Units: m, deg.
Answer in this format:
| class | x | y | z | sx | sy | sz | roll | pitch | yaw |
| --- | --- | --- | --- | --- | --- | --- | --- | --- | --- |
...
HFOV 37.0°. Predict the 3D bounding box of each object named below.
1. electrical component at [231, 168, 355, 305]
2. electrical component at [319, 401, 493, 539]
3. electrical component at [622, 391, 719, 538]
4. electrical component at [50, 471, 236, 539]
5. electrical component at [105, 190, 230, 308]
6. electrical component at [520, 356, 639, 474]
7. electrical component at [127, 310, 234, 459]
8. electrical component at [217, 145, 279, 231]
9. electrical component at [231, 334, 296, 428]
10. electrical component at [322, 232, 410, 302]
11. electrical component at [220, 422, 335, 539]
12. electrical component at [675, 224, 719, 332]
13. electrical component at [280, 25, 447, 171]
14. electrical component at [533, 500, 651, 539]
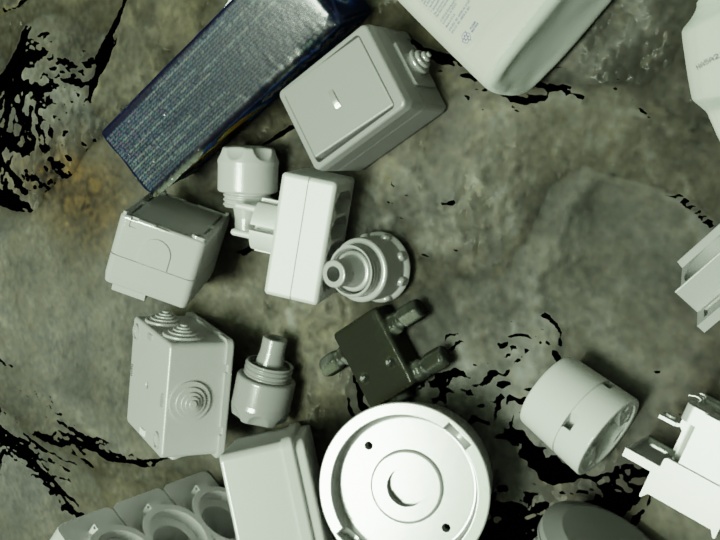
| class | x | y | z | sx | sy | sz | roll | pitch | yaw |
| --- | --- | --- | --- | --- | --- | --- | --- | --- | --- |
| electrical component | -0.051 | -0.028 | 0.731 | 0.076 | 0.047 | 0.083 | 13 | 102 | 13 |
| electrical component | 0.034 | 0.135 | 0.689 | 0.108 | 0.060 | 0.108 | 0 | 89 | 14 |
| electrical component | 0.194 | 0.106 | 0.598 | 0.081 | 0.042 | 0.063 | 28 | 107 | 27 |
| electrical component | -0.142 | 0.207 | 0.763 | 0.089 | 0.150 | 0.061 | 46 | 117 | 21 |
| electrical component | -0.137 | -0.016 | 0.777 | 0.062 | 0.096 | 0.061 | 20 | 107 | 0 |
| electrical component | 0.128 | 0.084 | 0.633 | 0.047 | 0.055 | 0.055 | 39 | 114 | 28 |
| electrical component | -0.134 | 0.083 | 0.786 | 0.100 | 0.048 | 0.099 | 23 | 109 | 59 |
| electrical component | -0.079 | -0.057 | 0.761 | 0.043 | 0.043 | 0.062 | 7 | 100 | 33 |
| electrical component | -0.067 | 0.077 | 0.765 | 0.043 | 0.043 | 0.062 | 20 | 103 | 30 |
| electrical component | 0.000 | 0.000 | 0.703 | 0.048 | 0.062 | 0.048 | 4 | 97 | 33 |
| electrical component | -0.052 | 0.164 | 0.721 | 0.056 | 0.108 | 0.108 | -12 | 87 | -1 |
| electrical component | 0.205 | 0.011 | 0.567 | 0.064 | 0.081 | 0.042 | 43 | 118 | -2 |
| electrical component | 0.004 | -0.112 | 0.690 | 0.096 | 0.061 | 0.061 | -33 | 77 | 31 |
| electrical component | 0.134 | 0.176 | 0.623 | 0.080 | 0.080 | 0.051 | 35 | 117 | 26 |
